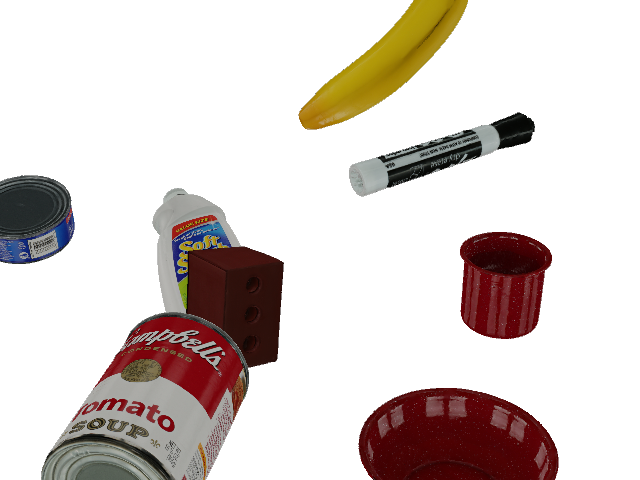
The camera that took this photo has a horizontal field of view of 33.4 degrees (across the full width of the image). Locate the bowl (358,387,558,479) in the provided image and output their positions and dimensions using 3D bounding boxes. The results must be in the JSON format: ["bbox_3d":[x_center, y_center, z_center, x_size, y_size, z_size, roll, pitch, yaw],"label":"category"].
[{"bbox_3d":[0.111,0.190,0.879,0.162,0.055,0.162,0,29,0],"label":"bowl"}]

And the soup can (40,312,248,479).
[{"bbox_3d":[-0.081,0.089,0.505,0.068,0.068,0.102,0,28,15],"label":"soup can"}]

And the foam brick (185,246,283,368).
[{"bbox_3d":[-0.064,0.048,0.776,0.052,0.078,0.051,-7,17,-38],"label":"foam brick"}]

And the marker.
[{"bbox_3d":[0.073,-0.051,0.615,0.121,0.020,0.020,-19,7,-22],"label":"marker"}]

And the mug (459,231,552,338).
[{"bbox_3d":[0.186,0.042,1.114,0.093,0.081,0.117,-4,29,-8],"label":"mug"}]

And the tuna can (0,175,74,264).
[{"bbox_3d":[-0.261,-0.018,0.940,0.086,0.034,0.086,0,41,0],"label":"tuna can"}]

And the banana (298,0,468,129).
[{"bbox_3d":[0.060,-0.152,0.798,0.070,0.197,0.037,9,-34,48],"label":"banana"}]

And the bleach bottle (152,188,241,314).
[{"bbox_3d":[-0.129,0.025,1.098,0.102,0.068,0.251,-13,38,-15],"label":"bleach bottle"}]
